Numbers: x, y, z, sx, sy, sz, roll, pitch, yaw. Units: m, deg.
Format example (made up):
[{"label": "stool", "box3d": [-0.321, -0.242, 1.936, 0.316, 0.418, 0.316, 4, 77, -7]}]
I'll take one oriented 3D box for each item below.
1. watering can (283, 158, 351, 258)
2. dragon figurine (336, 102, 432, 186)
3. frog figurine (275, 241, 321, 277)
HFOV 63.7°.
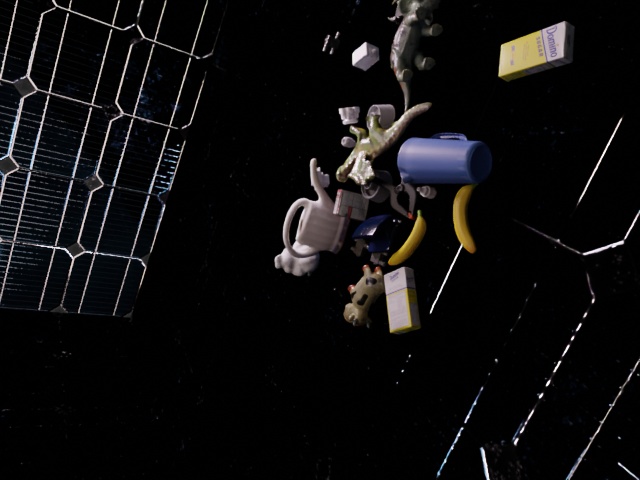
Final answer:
[{"label": "watering can", "box3d": [0.005, -0.089, 1.772, 0.105, 0.224, 0.344, -125, 53, -71]}, {"label": "dragon figurine", "box3d": [0.177, -0.274, 1.613, 0.407, 0.121, 0.247, -16, 54, 56]}, {"label": "frog figurine", "box3d": [-0.083, 0.064, 1.904, 0.122, 0.159, 0.138, -6, 75, 54]}]
